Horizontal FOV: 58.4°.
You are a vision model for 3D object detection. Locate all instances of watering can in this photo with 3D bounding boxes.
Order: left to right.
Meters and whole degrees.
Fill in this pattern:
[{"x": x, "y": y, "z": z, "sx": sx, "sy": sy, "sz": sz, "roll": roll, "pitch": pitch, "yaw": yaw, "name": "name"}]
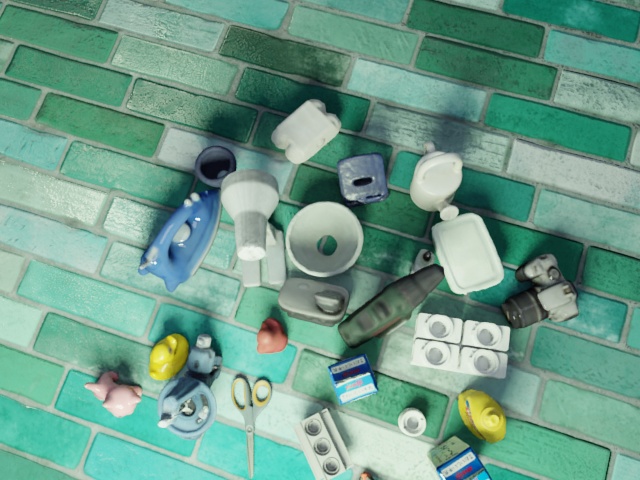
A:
[{"x": 0.251, "y": -0.128, "z": 1.202, "sx": 0.101, "sy": 0.194, "sz": 0.172, "roll": -34, "pitch": 76, "yaw": -4, "name": "watering can"}]

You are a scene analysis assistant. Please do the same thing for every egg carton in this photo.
[{"x": -0.031, "y": -0.248, "z": 1.314, "sx": 0.150, "sy": 0.069, "sz": 0.107, "roll": -43, "pitch": 77, "yaw": -7, "name": "egg carton"}]

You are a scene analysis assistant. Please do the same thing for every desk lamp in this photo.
[{"x": -0.132, "y": -0.021, "z": 1.192, "sx": 0.118, "sy": 0.213, "sz": 0.203, "roll": -7, "pitch": 76, "yaw": 2, "name": "desk lamp"}]

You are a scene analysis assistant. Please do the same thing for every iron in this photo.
[{"x": -0.301, "y": -0.024, "z": 1.241, "sx": 0.118, "sy": 0.141, "sz": 0.258, "roll": 28, "pitch": 80, "yaw": 10, "name": "iron"}]

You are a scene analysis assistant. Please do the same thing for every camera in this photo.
[{"x": 0.443, "y": 0.114, "z": 1.179, "sx": 0.137, "sy": 0.101, "sz": 0.143, "roll": -23, "pitch": 76, "yaw": -2, "name": "camera"}]

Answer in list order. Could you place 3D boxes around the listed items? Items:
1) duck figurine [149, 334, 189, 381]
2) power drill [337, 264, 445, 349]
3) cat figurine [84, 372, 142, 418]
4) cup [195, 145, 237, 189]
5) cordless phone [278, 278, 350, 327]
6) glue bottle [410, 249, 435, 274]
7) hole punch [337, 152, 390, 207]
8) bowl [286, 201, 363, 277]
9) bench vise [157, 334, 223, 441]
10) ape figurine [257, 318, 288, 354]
[{"x": -0.328, "y": 0.245, "z": 1.207, "sx": 0.077, "sy": 0.086, "sz": 0.105, "roll": 29, "pitch": 80, "yaw": 10, "name": "duck figurine"}, {"x": 0.140, "y": 0.134, "z": 1.139, "sx": 0.230, "sy": 0.208, "sz": 0.075, "roll": -35, "pitch": 76, "yaw": -5, "name": "power drill"}, {"x": -0.423, "y": 0.321, "z": 1.178, "sx": 0.127, "sy": 0.118, "sz": 0.067, "roll": 23, "pitch": 79, "yaw": 9, "name": "cat figurine"}, {"x": -0.220, "y": -0.143, "z": 1.288, "sx": 0.091, "sy": 0.095, "sz": 0.117, "roll": -24, "pitch": 76, "yaw": -2, "name": "cup"}, {"x": -0.016, "y": 0.117, "z": 1.166, "sx": 0.147, "sy": 0.185, "sz": 0.094, "roll": 9, "pitch": 77, "yaw": 6, "name": "cordless phone"}, {"x": 0.212, "y": 0.048, "z": 1.173, "sx": 0.037, "sy": 0.173, "sz": 0.078, "roll": 24, "pitch": 79, "yaw": 10, "name": "glue bottle"}, {"x": 0.096, "y": -0.132, "z": 1.266, "sx": 0.108, "sy": 0.091, "sz": 0.101, "roll": -11, "pitch": 76, "yaw": 1, "name": "hole punch"}, {"x": 0.011, "y": 0.004, "z": 1.248, "sx": 0.167, "sy": 0.075, "sz": 0.167, "roll": -1, "pitch": 76, "yaw": 4, "name": "bowl"}, {"x": -0.268, "y": 0.291, "z": 1.123, "sx": 0.121, "sy": 0.220, "sz": 0.207, "roll": -8, "pitch": 76, "yaw": 2, "name": "bench vise"}, {"x": -0.107, "y": 0.204, "z": 1.199, "sx": 0.076, "sy": 0.092, "sz": 0.078, "roll": 36, "pitch": 81, "yaw": 11, "name": "ape figurine"}]
